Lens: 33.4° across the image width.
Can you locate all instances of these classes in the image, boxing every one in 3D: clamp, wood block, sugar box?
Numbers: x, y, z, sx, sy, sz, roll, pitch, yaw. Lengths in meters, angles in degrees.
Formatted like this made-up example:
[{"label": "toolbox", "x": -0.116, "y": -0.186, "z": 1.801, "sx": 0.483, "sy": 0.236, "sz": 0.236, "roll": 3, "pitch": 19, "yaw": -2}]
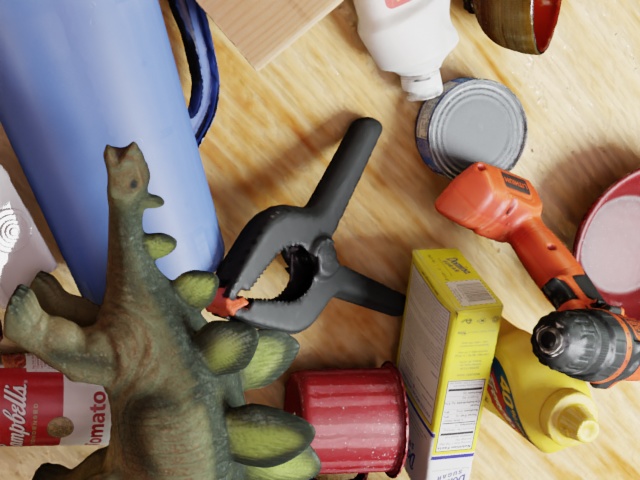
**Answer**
[{"label": "clamp", "x": -0.005, "y": 0.001, "z": 0.789, "sx": 0.209, "sy": 0.036, "sz": 0.164, "roll": -18, "pitch": 104, "yaw": -46}, {"label": "wood block", "x": 0.013, "y": -0.219, "z": 0.706, "sx": 0.206, "sy": 0.090, "sz": 0.091, "roll": -35, "pitch": 104, "yaw": 24}, {"label": "sugar box", "x": 0.094, "y": 0.105, "z": 0.834, "sx": 0.048, "sy": 0.093, "sz": 0.176, "roll": -4, "pitch": 119, "yaw": -15}]

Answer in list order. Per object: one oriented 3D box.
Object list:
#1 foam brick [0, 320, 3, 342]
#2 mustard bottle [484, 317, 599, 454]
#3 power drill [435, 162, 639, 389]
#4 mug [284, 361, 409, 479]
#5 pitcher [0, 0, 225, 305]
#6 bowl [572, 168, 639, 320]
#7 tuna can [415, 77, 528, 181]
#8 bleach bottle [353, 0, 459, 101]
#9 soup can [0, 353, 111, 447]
[{"label": "foam brick", "x": -0.270, "y": 0.060, "z": 0.753, "sx": 0.078, "sy": 0.051, "sz": 0.053, "roll": 43, "pitch": 86, "yaw": -21}, {"label": "mustard bottle", "x": 0.158, "y": 0.112, "z": 0.823, "sx": 0.058, "sy": 0.192, "sz": 0.096, "roll": -26, "pitch": 108, "yaw": -10}, {"label": "power drill", "x": 0.165, "y": 0.028, "z": 0.791, "sx": 0.057, "sy": 0.188, "sz": 0.184, "roll": -44, "pitch": 150, "yaw": 20}, {"label": "mug", "x": 0.016, "y": 0.153, "z": 0.848, "sx": 0.081, "sy": 0.093, "sz": 0.117, "roll": 1, "pitch": 118, "yaw": -13}, {"label": "pitcher", "x": -0.141, "y": -0.083, "z": 0.729, "sx": 0.149, "sy": 0.145, "sz": 0.243, "roll": -14, "pitch": 111, "yaw": 6}, {"label": "bowl", "x": 0.274, "y": 0.010, "z": 0.911, "sx": 0.162, "sy": 0.055, "sz": 0.162, "roll": -4, "pitch": 103, "yaw": -17}, {"label": "tuna can", "x": 0.120, "y": -0.087, "z": 0.852, "sx": 0.086, "sy": 0.034, "sz": 0.086, "roll": -4, "pitch": 103, "yaw": -17}, {"label": "bleach bottle", "x": 0.063, "y": -0.230, "z": 0.789, "sx": 0.102, "sy": 0.068, "sz": 0.251, "roll": -18, "pitch": 109, "yaw": -16}, {"label": "soup can", "x": -0.192, "y": 0.117, "z": 0.782, "sx": 0.102, "sy": 0.069, "sz": 0.068, "roll": 3, "pitch": 101, "yaw": -19}]
